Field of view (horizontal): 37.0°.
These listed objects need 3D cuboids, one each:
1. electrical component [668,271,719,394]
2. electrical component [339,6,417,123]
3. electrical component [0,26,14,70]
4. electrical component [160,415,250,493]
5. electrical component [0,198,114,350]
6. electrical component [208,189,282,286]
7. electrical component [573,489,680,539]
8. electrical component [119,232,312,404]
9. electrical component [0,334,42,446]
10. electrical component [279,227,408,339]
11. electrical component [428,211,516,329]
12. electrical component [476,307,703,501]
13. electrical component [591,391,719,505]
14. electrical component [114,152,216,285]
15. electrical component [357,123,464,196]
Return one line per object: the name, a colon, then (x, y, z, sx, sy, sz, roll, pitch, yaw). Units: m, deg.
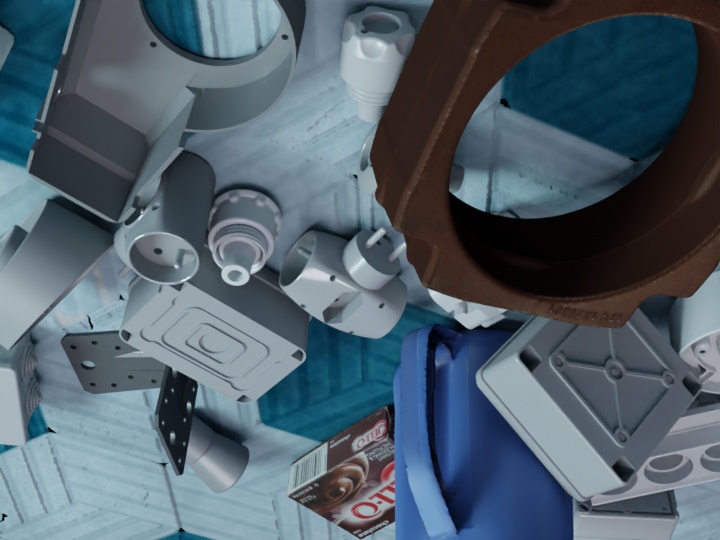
electrical component: (0.260, 0.047, 0.731, 0.099, 0.064, 0.099, 1, 133, 1)
electrical component: (0.009, -0.113, 0.606, 0.043, 0.043, 0.062, 5, 135, -2)
electrical component: (-0.244, -0.117, 0.599, 0.096, 0.061, 0.062, -28, 126, 25)
electrical component: (-0.126, 0.141, 0.852, 0.044, 0.044, 0.065, -33, 119, 28)
electrical component: (-0.206, 0.004, 0.691, 0.064, 0.099, 0.099, 37, 124, -21)
electrical component: (-0.076, -0.017, 0.685, 0.048, 0.062, 0.048, 1, 133, 1)
electrical component: (0.200, 0.190, 0.869, 0.096, 0.061, 0.061, 3, 133, 0)
electrical component: (-0.097, 0.031, 0.735, 0.113, 0.057, 0.078, 33, 126, -25)
electrical component: (-0.289, 0.081, 0.795, 0.100, 0.048, 0.099, 6, 133, -4)
electrical component: (0.000, 0.000, 0.712, 0.077, 0.043, 0.079, 30, 127, -23)
electrical component: (0.081, -0.002, 0.697, 0.057, 0.058, 0.078, -31, 125, 31)
electrical component: (0.150, 0.073, 0.702, 0.108, 0.109, 0.056, 50, 147, 1)
electrical component: (0.225, 0.126, 0.805, 0.121, 0.063, 0.078, -15, 131, 13)
electrical component: (-0.127, -0.023, 0.672, 0.044, 0.077, 0.079, 33, 126, -26)
electrical component: (0.032, -0.062, 0.653, 0.062, 0.048, 0.048, 14, 132, -19)
